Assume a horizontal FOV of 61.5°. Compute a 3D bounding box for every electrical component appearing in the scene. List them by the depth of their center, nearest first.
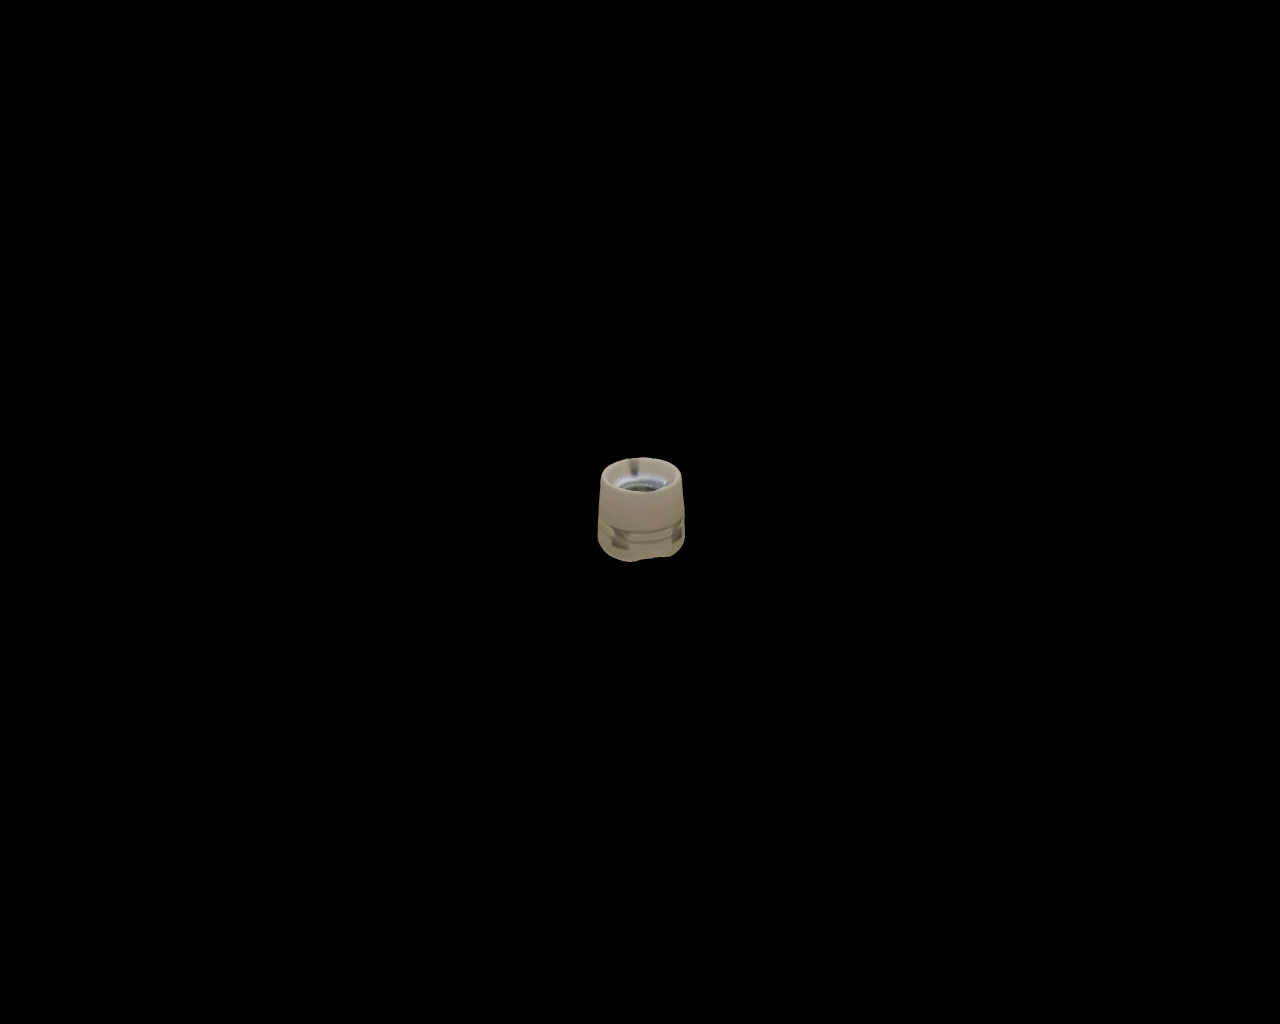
[{"bbox_3d":[0.001,-0.003,0.650,0.055,0.047,0.055,0,29,0],"label":"electrical component"}]
